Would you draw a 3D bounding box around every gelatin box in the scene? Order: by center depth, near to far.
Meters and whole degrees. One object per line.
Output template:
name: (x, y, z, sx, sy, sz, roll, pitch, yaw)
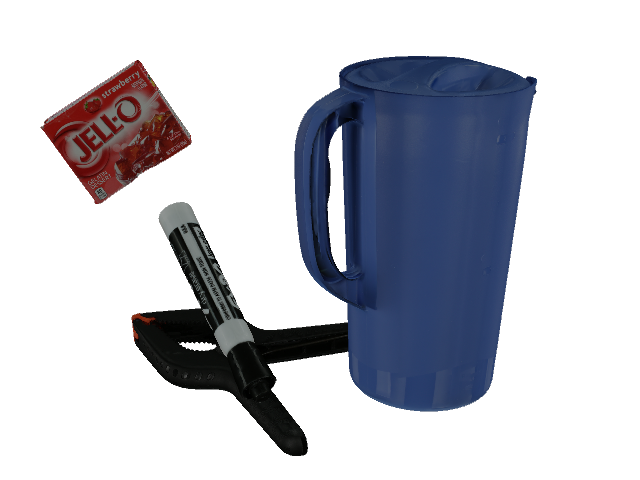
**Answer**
gelatin box: (-0.154, -0.082, 0.810, 0.089, 0.073, 0.030, -32, 18, 3)

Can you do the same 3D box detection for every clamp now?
clamp: (-0.063, 0.095, 0.911, 0.210, 0.036, 0.164, 18, 36, 25)

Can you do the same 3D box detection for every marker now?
marker: (-0.053, 0.030, 0.540, 0.020, 0.121, 0.020, -21, -32, -14)

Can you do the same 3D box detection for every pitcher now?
pitcher: (0.068, -0.004, 0.758, 0.149, 0.243, 0.145, 6, 21, 12)
